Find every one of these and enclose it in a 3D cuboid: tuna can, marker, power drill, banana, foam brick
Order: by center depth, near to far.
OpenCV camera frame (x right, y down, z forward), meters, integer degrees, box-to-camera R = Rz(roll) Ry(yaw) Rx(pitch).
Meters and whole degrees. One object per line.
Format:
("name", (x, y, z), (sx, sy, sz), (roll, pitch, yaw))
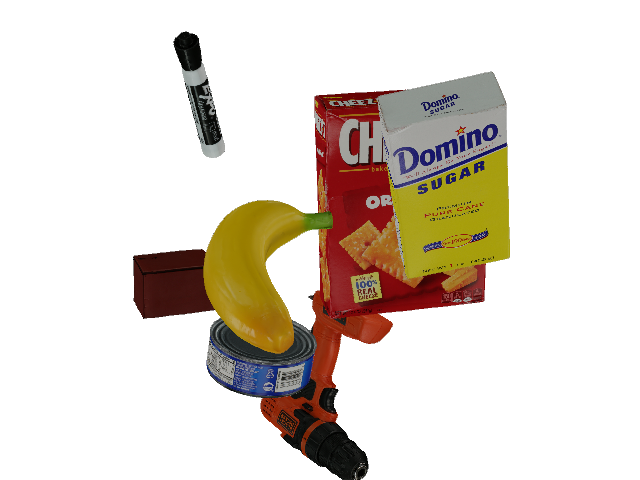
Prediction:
("banana", (-0.037, 0.012, 0.650), (0.070, 0.037, 0.197), (-1, 23, 9))
("marker", (-0.092, -0.111, 0.817), (0.020, 0.020, 0.121), (0, -38, 8))
("tuna can", (-0.047, 0.091, 0.850), (0.086, 0.034, 0.086), (8, 21, -3))
("foam brick", (-0.151, 0.044, 1.103), (0.078, 0.051, 0.053), (-6, 20, -20))
("power drill", (0.016, 0.166, 1.247), (0.057, 0.188, 0.185), (15, 10, -43))

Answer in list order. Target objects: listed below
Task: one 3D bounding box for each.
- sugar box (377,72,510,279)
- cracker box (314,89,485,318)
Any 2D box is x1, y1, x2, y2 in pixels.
("sugar box", (0.102, -0.047, 0.853), (0.093, 0.048, 0.176), (-12, -40, 1))
("cracker box", (0.081, -0.037, 1.054), (0.164, 0.214, 0.072), (-5, 21, -9))
